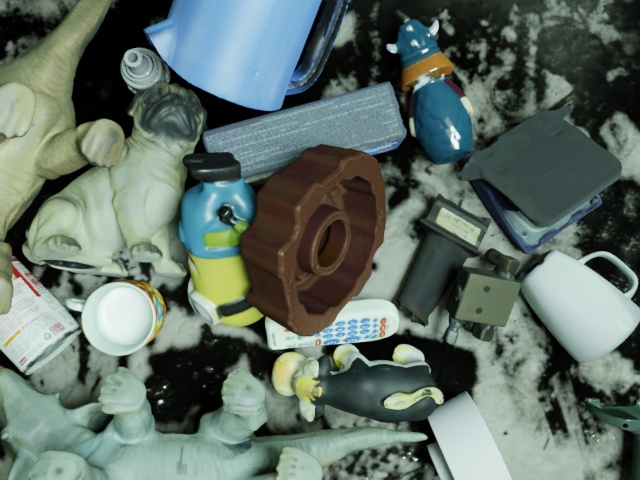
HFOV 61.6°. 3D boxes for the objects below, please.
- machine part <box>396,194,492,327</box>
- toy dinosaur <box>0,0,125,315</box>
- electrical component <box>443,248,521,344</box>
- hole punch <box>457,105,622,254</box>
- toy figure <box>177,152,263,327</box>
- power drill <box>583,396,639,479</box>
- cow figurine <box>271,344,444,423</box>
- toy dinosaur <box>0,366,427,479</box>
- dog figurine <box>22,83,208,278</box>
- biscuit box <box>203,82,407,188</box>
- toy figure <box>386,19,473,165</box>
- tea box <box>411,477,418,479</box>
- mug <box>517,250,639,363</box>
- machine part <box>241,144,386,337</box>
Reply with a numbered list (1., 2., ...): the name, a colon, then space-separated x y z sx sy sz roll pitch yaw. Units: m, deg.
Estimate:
1. machine part: 0.127 0.025 0.580 0.084 0.039 0.139 26 86 -10
2. toy dinosaur: -0.278 -0.091 0.480 0.105 0.199 0.471 45 67 -44
3. electrical component: 0.172 0.060 0.566 0.078 0.045 0.102 6 106 -11
4. hole punch: 0.233 -0.061 0.572 0.142 0.092 0.116 -34 60 -1
5. toy figure: -0.088 0.006 0.516 0.089 0.082 0.180 4 119 3
6. power drill: 0.327 0.275 0.565 0.232 0.086 0.207 -2 85 -5
7. cow figurine: 0.034 0.149 0.542 0.167 0.098 0.068 1 95 -4
8. toy dinosaur: -0.122 0.209 0.498 0.405 0.192 0.131 12 52 -9
9. dog figurine: -0.206 -0.065 0.543 0.172 0.121 0.190 3 75 -7
10. biscuit box: -0.014 -0.104 0.563 0.203 0.059 0.062 -15 89 -3
11. toy figure: 0.117 -0.158 0.573 0.064 0.058 0.154 -16 85 -10
12. tea box: 0.083 0.351 0.555 0.098 0.068 0.169 44 86 -2
13. mug: 0.273 0.055 0.566 0.107 0.081 0.109 44 92 7
14. machine part: -0.001 -0.002 0.509 0.056 0.179 0.179 22 88 31
